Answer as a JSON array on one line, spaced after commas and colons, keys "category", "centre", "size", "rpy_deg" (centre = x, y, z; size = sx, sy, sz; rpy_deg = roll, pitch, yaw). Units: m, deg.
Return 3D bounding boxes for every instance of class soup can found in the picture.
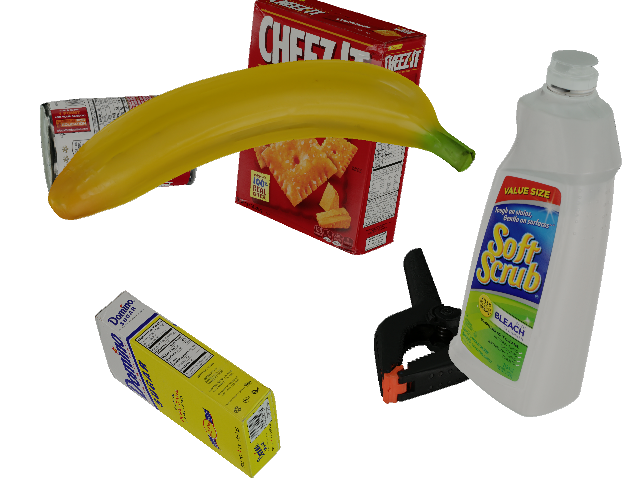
[{"category": "soup can", "centre": [-0.146, -0.069, 0.767], "size": [0.102, 0.068, 0.069], "rpy_deg": [-6, 2, -18]}]

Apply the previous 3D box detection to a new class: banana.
[{"category": "banana", "centre": [-0.029, -0.053, 0.497], "size": [0.197, 0.037, 0.070], "rpy_deg": [-9, 45, -12]}]

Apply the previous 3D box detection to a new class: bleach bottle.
[{"category": "bleach bottle", "centre": [0.147, -0.007, 0.721], "size": [0.068, 0.251, 0.103], "rpy_deg": [-16, 35, -28]}]

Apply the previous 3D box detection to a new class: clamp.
[{"category": "clamp", "centre": [0.100, 0.070, 0.916], "size": [0.165, 0.036, 0.209], "rpy_deg": [20, 35, 33]}]

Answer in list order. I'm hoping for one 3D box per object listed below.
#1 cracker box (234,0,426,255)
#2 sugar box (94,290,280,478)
[{"category": "cracker box", "centre": [0.003, -0.112, 1.034], "size": [0.164, 0.214, 0.071], "rpy_deg": [25, 30, 33]}, {"category": "sugar box", "centre": [-0.116, 0.124, 0.928], "size": [0.176, 0.093, 0.048], "rpy_deg": [27, 54, 26]}]
